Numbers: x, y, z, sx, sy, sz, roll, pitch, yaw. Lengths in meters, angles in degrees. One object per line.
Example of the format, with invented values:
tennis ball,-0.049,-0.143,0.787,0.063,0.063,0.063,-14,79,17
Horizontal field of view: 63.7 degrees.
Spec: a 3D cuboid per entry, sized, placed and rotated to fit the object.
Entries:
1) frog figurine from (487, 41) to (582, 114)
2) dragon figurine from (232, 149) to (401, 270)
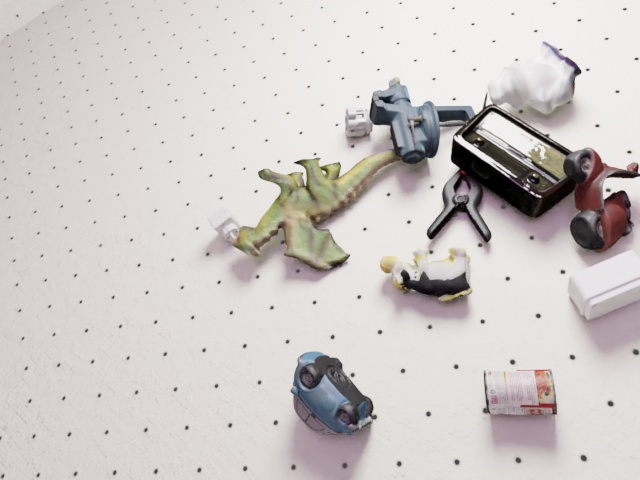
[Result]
frog figurine,0.434,-0.314,1.060,0.158,0.139,0.122,-35,-20,15
dragon figurine,0.003,-0.055,1.097,0.410,0.246,0.121,-11,-14,6
